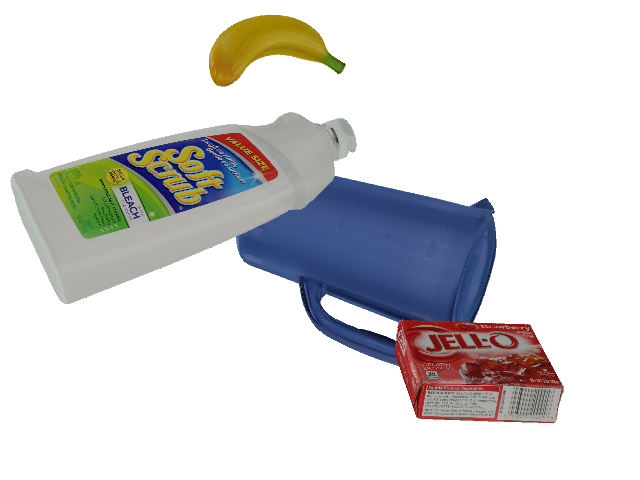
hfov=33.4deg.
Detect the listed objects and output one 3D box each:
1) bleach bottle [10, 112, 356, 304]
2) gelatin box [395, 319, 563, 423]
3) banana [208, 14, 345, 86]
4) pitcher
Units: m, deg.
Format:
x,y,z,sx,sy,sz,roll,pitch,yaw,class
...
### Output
x,y,z,sx,sy,sz,roll,pitch,yaw,class
-0.092,-0.043,0.797,0.250,0.103,0.068,-23,-29,-18,bleach bottle
0.095,0.079,0.656,0.089,0.030,0.073,3,25,-8,gelatin box
-0.048,-0.178,0.981,0.070,0.037,0.197,41,32,20,banana
0.040,0.013,1.041,0.243,0.145,0.149,17,22,20,pitcher
